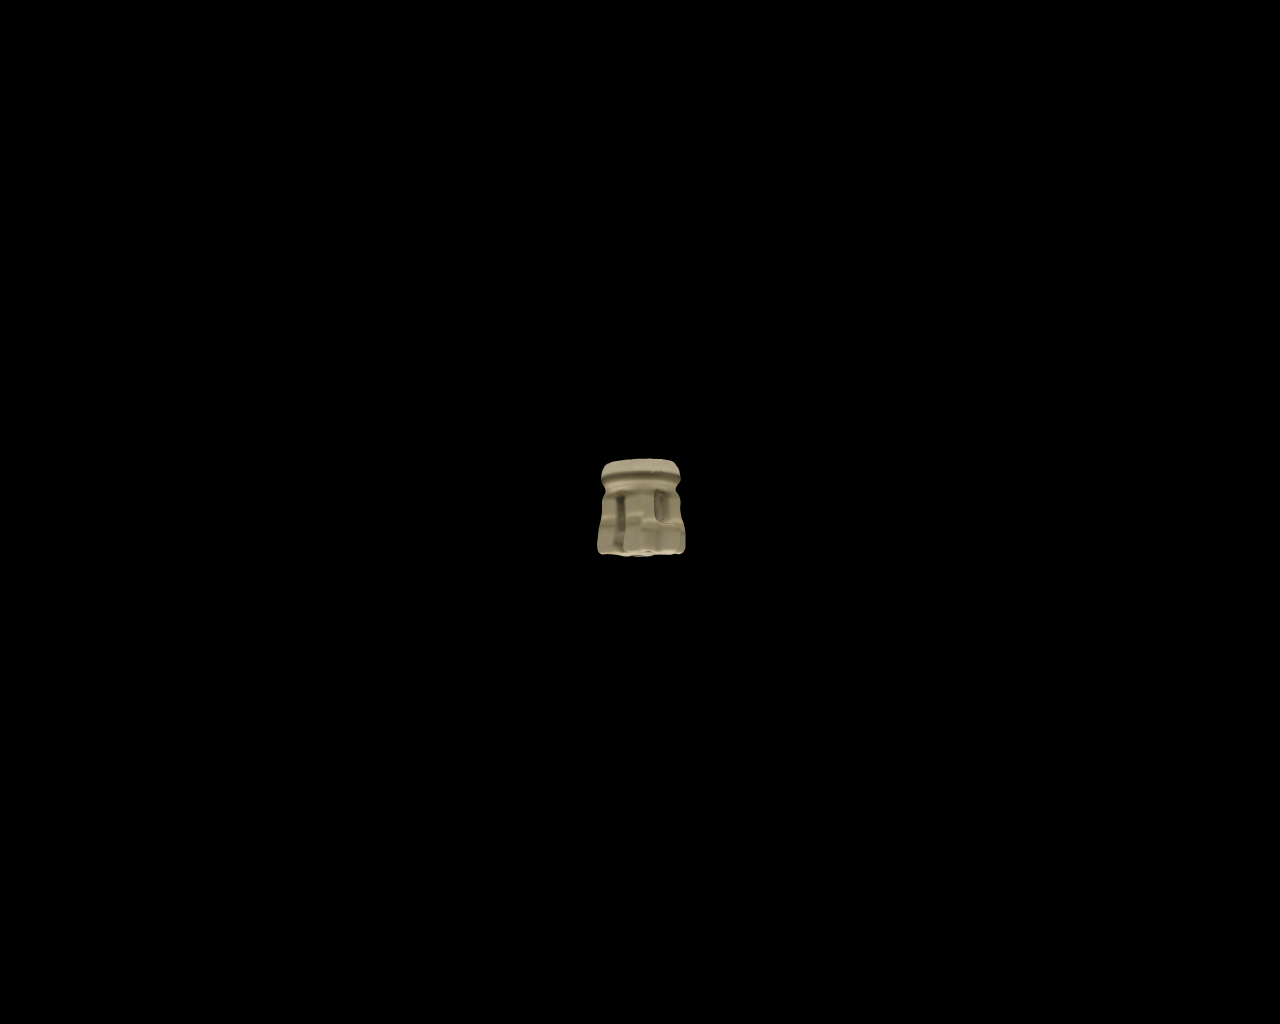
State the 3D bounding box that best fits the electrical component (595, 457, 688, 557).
[{"bbox_3d":[0.001,-0.003,0.650,0.048,0.055,0.066,6,-9,-43],"label":"electrical component"}]
